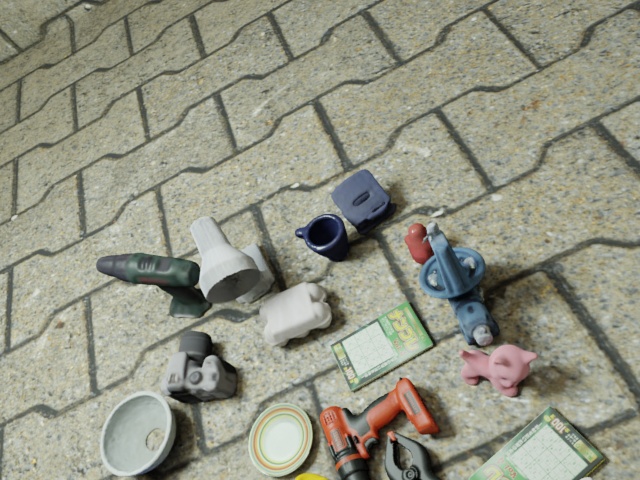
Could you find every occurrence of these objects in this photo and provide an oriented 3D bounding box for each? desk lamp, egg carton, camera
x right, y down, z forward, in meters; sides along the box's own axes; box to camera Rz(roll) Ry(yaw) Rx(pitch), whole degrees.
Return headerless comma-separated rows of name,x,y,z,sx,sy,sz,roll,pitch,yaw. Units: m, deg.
desk lamp,-0.188,0.054,1.208,0.118,0.214,0.202,-33,51,2
egg carton,-0.050,0.152,1.172,0.150,0.070,0.107,-25,52,8
camera,-0.252,0.255,1.179,0.143,0.101,0.137,-11,55,19

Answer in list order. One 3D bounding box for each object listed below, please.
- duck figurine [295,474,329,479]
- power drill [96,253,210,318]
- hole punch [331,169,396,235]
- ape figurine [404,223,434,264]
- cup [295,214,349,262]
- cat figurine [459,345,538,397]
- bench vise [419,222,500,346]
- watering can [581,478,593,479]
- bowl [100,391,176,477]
duck figurine,-0.012,0.433,0.957,0.077,0.086,0.104,-46,52,-8
power drill,-0.344,0.096,1.258,0.229,0.209,0.075,-3,58,24
hole punch,0.095,-0.085,1.246,0.108,0.091,0.100,-37,51,-2
ape figurine,0.201,0.000,1.139,0.077,0.092,0.076,16,67,33
cup,0.011,0.004,1.224,0.117,0.095,0.092,1,60,26
cat figurine,0.291,0.205,0.944,0.127,0.118,0.067,10,64,30
bench vise,0.248,0.070,0.988,0.121,0.220,0.206,-39,51,-3
watering can,0.397,0.385,0.725,0.172,0.195,0.101,19,68,34
bowl,-0.350,0.394,1.149,0.167,0.075,0.167,-12,55,18
